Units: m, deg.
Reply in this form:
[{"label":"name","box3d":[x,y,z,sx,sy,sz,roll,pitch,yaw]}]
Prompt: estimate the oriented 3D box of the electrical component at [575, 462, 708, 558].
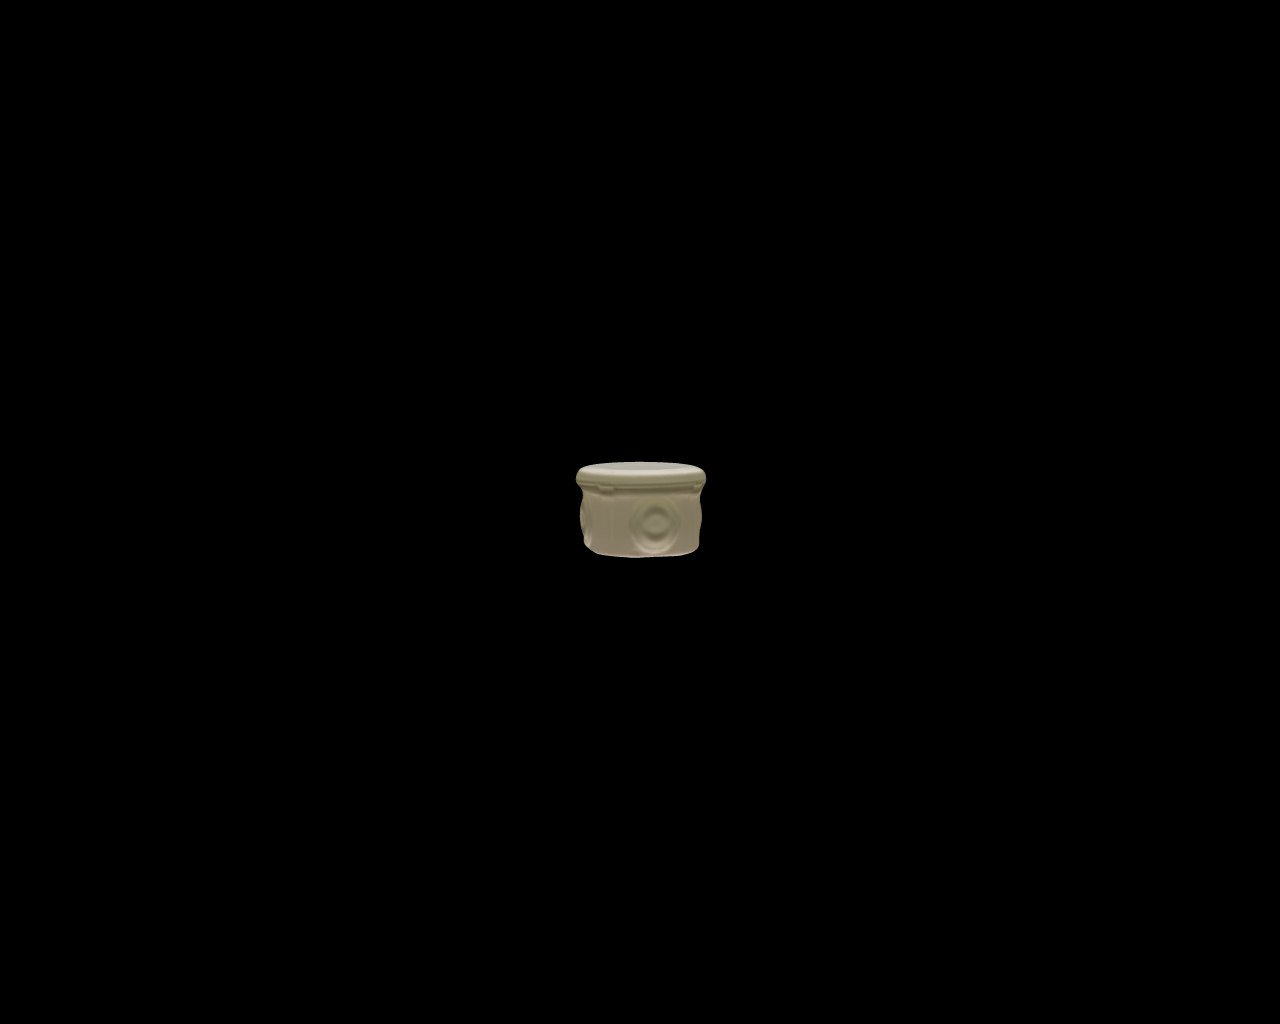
[{"label":"electrical component","box3d":[0.001,-0.003,0.650,0.080,0.051,0.080,0,7,0]}]
